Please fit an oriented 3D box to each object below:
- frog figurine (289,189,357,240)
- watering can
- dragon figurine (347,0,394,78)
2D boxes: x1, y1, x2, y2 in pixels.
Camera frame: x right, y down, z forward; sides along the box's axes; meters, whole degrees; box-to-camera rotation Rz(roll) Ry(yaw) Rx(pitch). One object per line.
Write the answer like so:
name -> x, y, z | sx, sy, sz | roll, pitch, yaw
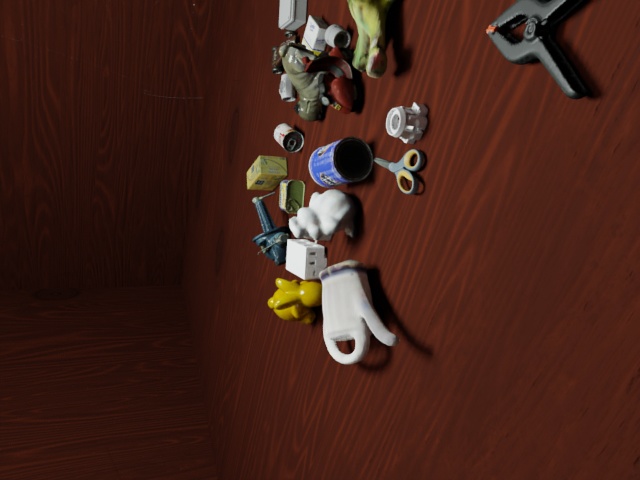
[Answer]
frog figurine -> 0.004, -0.062, 1.232 | 0.140, 0.159, 0.120 | -111, 33, -42
watering can -> 0.077, 0.149, 1.114 | 0.343, 0.104, 0.227 | 140, 128, -63
dragon figurine -> 0.092, -0.499, 1.149 | 0.420, 0.122, 0.237 | -101, 16, -46
